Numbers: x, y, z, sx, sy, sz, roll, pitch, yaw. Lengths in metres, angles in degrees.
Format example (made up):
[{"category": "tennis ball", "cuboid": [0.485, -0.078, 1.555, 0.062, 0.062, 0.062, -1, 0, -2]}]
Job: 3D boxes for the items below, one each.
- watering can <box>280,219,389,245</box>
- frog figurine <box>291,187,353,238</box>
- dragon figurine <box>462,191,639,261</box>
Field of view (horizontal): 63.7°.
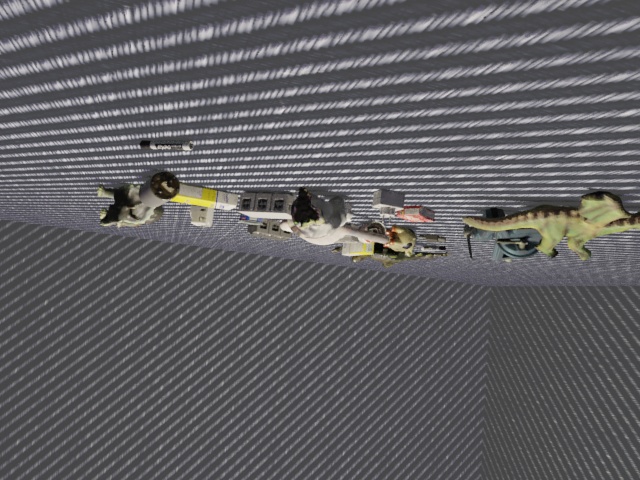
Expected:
[{"category": "watering can", "cuboid": [0.035, -0.037, 1.599, 0.348, 0.105, 0.222, 6, 172, 12]}, {"category": "frog figurine", "cuboid": [0.004, -0.069, 1.369, 0.139, 0.121, 0.159, 39, -160, 29]}, {"category": "dragon figurine", "cuboid": [0.554, -0.057, 1.145, 0.410, 0.124, 0.238, 6, 155, -9]}]
